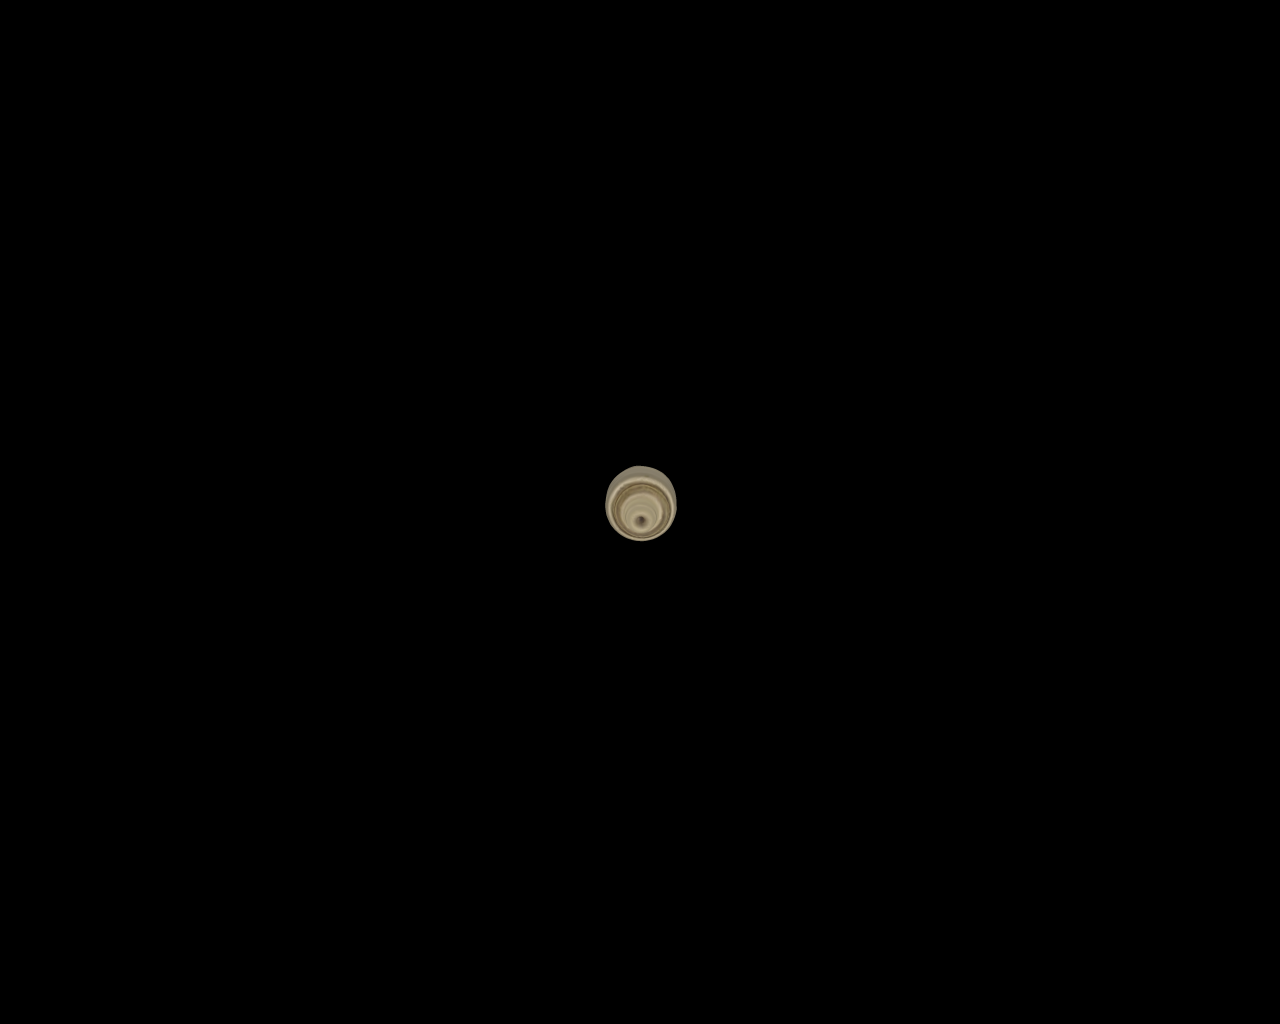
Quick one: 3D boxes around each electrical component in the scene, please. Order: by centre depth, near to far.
[{"bbox_3d":[0.001,-0.003,0.650,0.043,0.043,0.062,0,16,0],"label":"electrical component"}]
